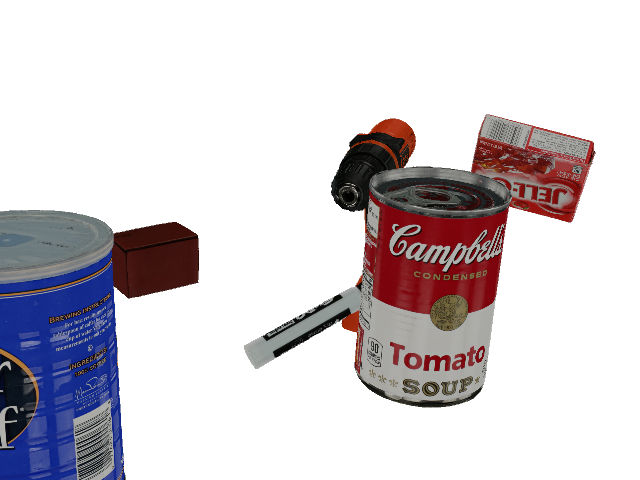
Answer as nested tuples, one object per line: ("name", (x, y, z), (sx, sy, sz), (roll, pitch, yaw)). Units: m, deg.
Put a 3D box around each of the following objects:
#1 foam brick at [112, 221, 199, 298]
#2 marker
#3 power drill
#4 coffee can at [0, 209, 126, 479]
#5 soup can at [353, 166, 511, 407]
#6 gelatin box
("foam brick", (-0.165, 0.018, 1.056), (0.078, 0.051, 0.053), (-12, 23, -28))
("marker", (0.002, 0.055, 0.768), (0.121, 0.020, 0.020), (-28, 7, -12))
("power drill", (0.052, -0.009, 1.016), (0.057, 0.188, 0.184), (8, 24, 17))
("coffee can", (-0.153, 0.065, 0.541), (0.103, 0.140, 0.103), (0, 17, 0))
("soup can", (0.053, 0.022, 0.525), (0.068, 0.102, 0.068), (4, 21, -2))
("gelatin box", (0.165, -0.056, 0.846), (0.089, 0.030, 0.073), (17, -34, 11))
